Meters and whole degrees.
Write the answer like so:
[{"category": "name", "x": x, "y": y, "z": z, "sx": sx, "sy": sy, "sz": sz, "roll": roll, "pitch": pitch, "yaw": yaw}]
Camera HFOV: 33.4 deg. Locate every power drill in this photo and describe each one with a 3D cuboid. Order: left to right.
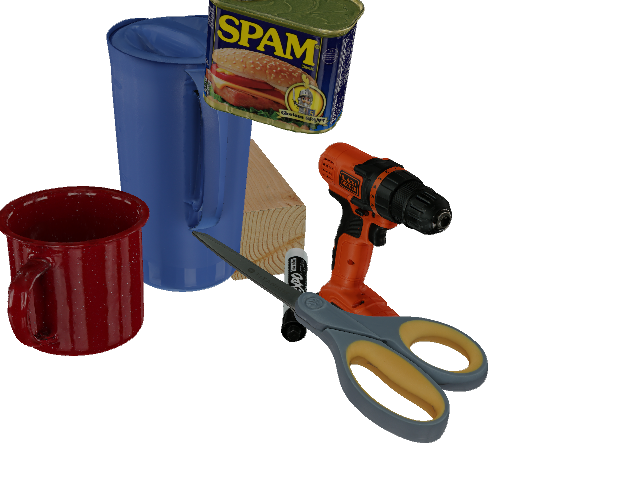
[{"category": "power drill", "x": 0.058, "y": 0.009, "z": 1.086, "sx": 0.057, "sy": 0.188, "sz": 0.185, "roll": -9, "pitch": 28, "yaw": -32}]

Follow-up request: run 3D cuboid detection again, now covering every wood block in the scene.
[{"category": "wood block", "x": -0.095, "y": -0.043, "z": 1.317, "sx": 0.090, "sy": 0.090, "sz": 0.206, "roll": -7, "pitch": 30, "yaw": -19}]

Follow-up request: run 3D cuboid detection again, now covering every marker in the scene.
[{"category": "marker", "x": -0.020, "y": 0.042, "z": 0.831, "sx": 0.020, "sy": 0.020, "sz": 0.121, "roll": 0, "pitch": 28, "yaw": 0}]

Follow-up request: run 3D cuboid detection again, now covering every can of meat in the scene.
[{"category": "can of meat", "x": -0.028, "y": -0.126, "z": 0.716, "sx": 0.102, "sy": 0.084, "sz": 0.057, "roll": 18, "pitch": 40, "yaw": 10}]

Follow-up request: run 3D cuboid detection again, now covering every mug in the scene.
[{"category": "mug", "x": -0.157, "y": 0.025, "z": 0.666, "sx": 0.093, "sy": 0.081, "sz": 0.117, "roll": 8, "pitch": 25, "yaw": 13}]

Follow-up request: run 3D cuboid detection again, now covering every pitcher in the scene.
[{"category": "pitcher", "x": -0.122, "y": -0.073, "z": 0.973, "sx": 0.145, "sy": 0.243, "sz": 0.149, "roll": 15, "pitch": 31, "yaw": 18}]

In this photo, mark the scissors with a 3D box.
[{"category": "scissors", "x": 0.015, "y": 0.040, "z": 0.614, "sx": 0.096, "sy": 0.016, "sz": 0.202, "roll": -15, "pitch": 42, "yaw": -32}]
